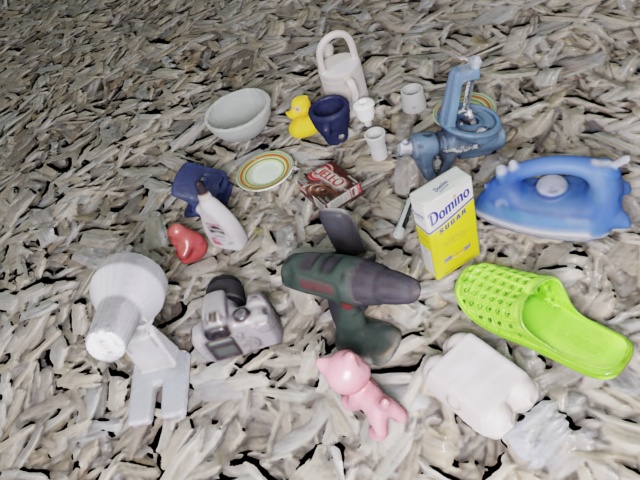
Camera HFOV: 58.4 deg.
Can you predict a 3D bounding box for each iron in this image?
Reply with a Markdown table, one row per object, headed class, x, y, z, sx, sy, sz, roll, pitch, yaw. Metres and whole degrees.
| class | x | y | z | sx | sy | sz | roll | pitch | yaw |
| --- | --- | --- | --- | --- | --- | --- | --- | --- | --- |
| iron | 0.376 | -0.087 | 0.948 | 0.257 | 0.142 | 0.119 | 4 | 51 | 23 |

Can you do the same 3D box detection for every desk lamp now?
| class | x | y | z | sx | sy | sz | roll | pitch | yaw |
| --- | --- | --- | --- | --- | --- | --- | --- | --- | --- |
| desk lamp | -0.289 | 0.154 | 0.910 | 0.118 | 0.214 | 0.203 | -16 | 46 | 5 |

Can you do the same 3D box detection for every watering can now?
| class | x | y | z | sx | sy | sz | roll | pitch | yaw |
| --- | --- | --- | --- | --- | --- | --- | --- | --- | --- |
| watering can | 0.042 | -0.386 | 1.302 | 0.101 | 0.194 | 0.172 | -41 | 49 | -18 |

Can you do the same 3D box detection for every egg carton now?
| class | x | y | z | sx | sy | sz | roll | pitch | yaw |
| --- | --- | --- | --- | --- | --- | --- | --- | --- | --- |
| egg carton | 0.217 | 0.199 | 0.792 | 0.107 | 0.069 | 0.149 | -40 | 48 | -17 |

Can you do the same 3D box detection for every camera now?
| class | x | y | z | sx | sy | sz | roll | pitch | yaw |
| --- | --- | --- | --- | --- | --- | --- | --- | --- | --- |
| camera | -0.148 | 0.117 | 0.973 | 0.143 | 0.101 | 0.136 | -16 | 46 | 5 |

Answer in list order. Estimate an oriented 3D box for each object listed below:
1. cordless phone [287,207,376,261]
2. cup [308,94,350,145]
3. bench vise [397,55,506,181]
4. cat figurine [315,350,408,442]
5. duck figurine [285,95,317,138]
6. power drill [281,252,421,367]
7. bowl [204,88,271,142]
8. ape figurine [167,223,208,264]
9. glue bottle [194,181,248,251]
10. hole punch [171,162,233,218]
| class | x | y | z | sx | sy | sz | roll | pitch | yaw |
| --- | --- | --- | --- | --- | --- | --- | --- | --- | --- |
| cordless phone | 0.009 | 0.003 | 0.963 | 0.147 | 0.185 | 0.094 | 1 | 50 | 21 |
| cup | 0.027 | -0.247 | 1.249 | 0.091 | 0.095 | 0.118 | -6 | 47 | 14 |
| bench vise | 0.246 | -0.217 | 1.057 | 0.207 | 0.220 | 0.121 | -35 | 47 | -13 |
| cat figurine | 0.056 | 0.206 | 0.808 | 0.067 | 0.118 | 0.127 | -40 | 49 | -18 |
| duck figurine | -0.033 | -0.295 | 1.321 | 0.104 | 0.086 | 0.077 | -32 | 46 | -10 |
| power drill | 0.056 | 0.096 | 0.845 | 0.228 | 0.209 | 0.076 | 15 | 56 | 30 |
| bowl | -0.187 | -0.288 | 1.376 | 0.167 | 0.075 | 0.167 | -10 | 47 | 11 |
| ape figurine | -0.269 | 0.002 | 1.128 | 0.076 | 0.092 | 0.077 | -11 | 46 | 10 |
| glue bottle | -0.201 | -0.048 | 1.093 | 0.078 | 0.173 | 0.037 | 5 | 51 | 24 |
| hole punch | -0.251 | -0.112 | 1.226 | 0.101 | 0.091 | 0.108 | -3 | 48 | 17 |
